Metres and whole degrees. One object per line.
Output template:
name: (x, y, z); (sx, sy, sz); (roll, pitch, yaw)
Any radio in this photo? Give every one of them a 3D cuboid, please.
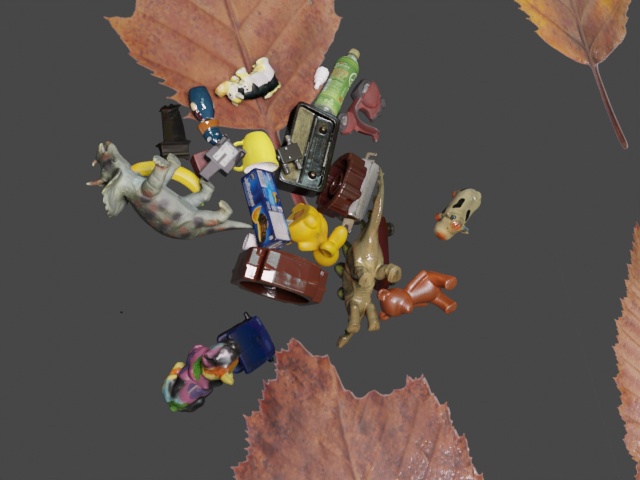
radio: (-0.034, -0.232, 1.415); (0.131, 0.073, 0.229); (18, 77, -18)

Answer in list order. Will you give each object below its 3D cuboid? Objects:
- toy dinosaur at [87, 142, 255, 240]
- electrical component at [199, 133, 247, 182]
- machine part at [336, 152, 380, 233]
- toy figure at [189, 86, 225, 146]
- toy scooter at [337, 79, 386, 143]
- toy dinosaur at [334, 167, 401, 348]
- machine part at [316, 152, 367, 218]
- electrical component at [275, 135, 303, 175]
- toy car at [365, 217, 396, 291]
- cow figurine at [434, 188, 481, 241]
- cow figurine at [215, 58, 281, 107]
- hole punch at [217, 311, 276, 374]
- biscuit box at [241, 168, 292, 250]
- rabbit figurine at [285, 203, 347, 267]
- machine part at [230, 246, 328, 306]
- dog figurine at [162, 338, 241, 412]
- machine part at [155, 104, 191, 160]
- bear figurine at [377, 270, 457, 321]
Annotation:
toy dinosaur: (-0.345, -0.074, 1.247); (0.192, 0.131, 0.404); (-43, 116, 13)
electrical component: (-0.239, -0.187, 1.282); (0.075, 0.048, 0.119); (38, 77, -11)
machine part: (0.102, -0.131, 1.453); (0.079, 0.079, 0.243); (23, 75, -17)
toy figure: (-0.282, -0.303, 1.338); (0.064, 0.058, 0.154); (-18, 93, -19)
toy scooter: (0.128, -0.349, 1.497); (0.135, 0.075, 0.184); (35, 75, -13)
toy dinosaur: (0.108, 0.062, 1.337); (0.105, 0.199, 0.470); (8, 113, -24)
machine part: (0.055, -0.139, 1.388); (0.056, 0.179, 0.179); (25, 74, -20)
electrical component: (-0.080, -0.213, 1.343); (0.063, 0.021, 0.094); (-21, 90, -23)
toy car: (0.160, 0.037, 1.464); (0.089, 0.053, 0.202); (-3, 88, -27)
cow figurine: (0.394, -0.071, 1.533); (0.085, 0.127, 0.195); (46, 67, -7)
cow figurine: (-0.185, -0.392, 1.385); (0.167, 0.068, 0.098); (-38, 103, -21)
hole punch: (-0.170, 0.250, 1.286); (0.116, 0.092, 0.142); (-29, 90, -26)
biscuit box: (-0.134, -0.077, 1.325); (0.059, 0.063, 0.203); (7, 59, -49)
rabbit figurine: (-0.003, -0.004, 1.368); (0.122, 0.162, 0.173); (-50, 119, -32)
machine part: (-0.098, 0.087, 1.274); (0.201, 0.201, 0.087); (22, 73, -17)
dog figurine: (-0.256, 0.297, 1.174); (0.108, 0.219, 0.191); (45, 69, -6)
machine part: (-0.361, -0.263, 1.311); (0.084, 0.039, 0.138); (-5, 85, -17)
bear figurine: (0.256, 0.157, 1.446); (0.196, 0.132, 0.120); (-22, 121, -29)
